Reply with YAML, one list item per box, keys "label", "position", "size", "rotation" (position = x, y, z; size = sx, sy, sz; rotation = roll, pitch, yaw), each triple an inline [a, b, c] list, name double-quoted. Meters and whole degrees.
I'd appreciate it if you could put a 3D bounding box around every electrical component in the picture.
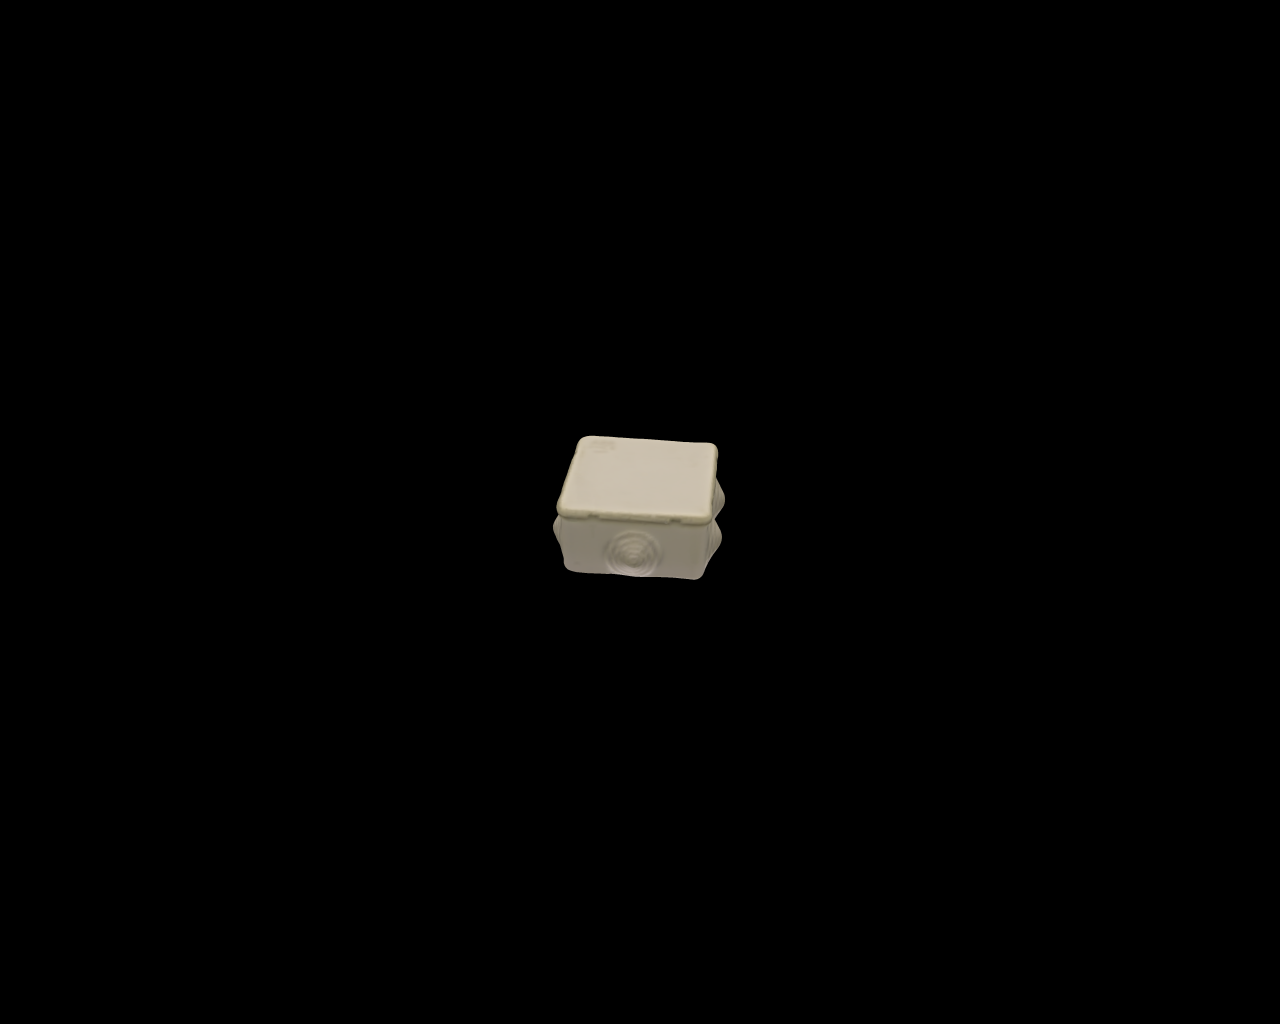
- label: "electrical component"
  position: [0.001, -0.003, 0.650]
  size: [0.100, 0.048, 0.100]
  rotation: [3, 34, 5]
